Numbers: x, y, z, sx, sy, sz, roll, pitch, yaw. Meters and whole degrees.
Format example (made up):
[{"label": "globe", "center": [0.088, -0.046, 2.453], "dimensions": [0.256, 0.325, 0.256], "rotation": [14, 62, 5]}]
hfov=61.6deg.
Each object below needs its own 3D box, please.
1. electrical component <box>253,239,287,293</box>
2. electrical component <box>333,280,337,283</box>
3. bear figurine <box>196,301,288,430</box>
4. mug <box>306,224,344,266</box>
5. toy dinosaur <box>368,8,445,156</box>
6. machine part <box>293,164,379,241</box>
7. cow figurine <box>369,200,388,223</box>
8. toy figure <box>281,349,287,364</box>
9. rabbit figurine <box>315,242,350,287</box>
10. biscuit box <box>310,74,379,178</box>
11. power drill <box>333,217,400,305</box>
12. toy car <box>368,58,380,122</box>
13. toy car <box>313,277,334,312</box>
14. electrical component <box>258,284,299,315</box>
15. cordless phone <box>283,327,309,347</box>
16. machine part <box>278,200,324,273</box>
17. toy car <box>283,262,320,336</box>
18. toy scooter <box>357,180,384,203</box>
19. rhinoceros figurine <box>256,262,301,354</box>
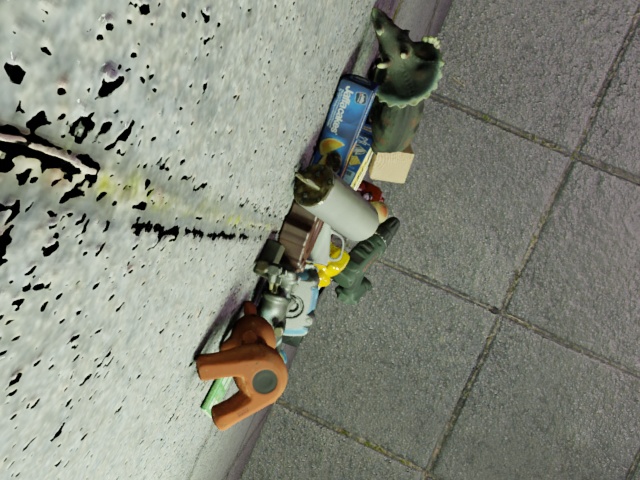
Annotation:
[{"label": "electrical component", "center": [-0.077, 0.042, 0.882], "dimensions": [0.078, 0.045, 0.102], "rotation": [-63, 175, -12]}, {"label": "electrical component", "center": [0.012, 0.066, 1.471], "dimensions": [0.058, 0.115, 0.134], "rotation": [-63, 172, -11]}, {"label": "bear figurine", "center": [-0.122, 0.177, 0.823], "dimensions": [0.196, 0.132, 0.120], "rotation": [-145, -141, -67]}, {"label": "mug", "center": [-0.002, -0.003, 1.130], "dimensions": [0.080, 0.110, 0.107], "rotation": [34, 67, -80]}, {"label": "toy dinosaur", "center": [0.147, -0.249, 1.033], "dimensions": [0.404, 0.131, 0.192], "rotation": [92, 10, -53]}, {"label": "machine part", "center": [0.031, -0.059, 0.907], "dimensions": [0.243, 0.079, 0.079], "rotation": [31, 82, -53]}, {"label": "cow figurine", "center": [0.086, -0.065, 1.376], "dimensions": [0.127, 0.195, 0.085], "rotation": [-15, 96, -52]}, {"label": "toy figure", "center": [-0.131, 0.315, 1.368], "dimensions": [0.180, 0.082, 0.089], "rotation": [49, 63, -86]}, {"label": "rabbit figurine", "center": [-0.036, 0.075, 1.229], "dimensions": [0.173, 0.122, 0.162], "rotation": [-48, 177, -24]}, {"label": "biscuit box", "center": [0.036, -0.180, 0.926], "dimensions": [0.063, 0.059, 0.202], "rotation": [-56, 168, -60]}, {"label": "power drill", "center": [0.116, 0.064, 1.377], "dimensions": [0.232, 0.086, 0.207], "rotation": [-42, 164, -33]}, {"label": "toy car", "center": [0.131, -0.333, 1.217], "dimensions": [0.202, 0.053, 0.089], "rotation": [70, 28, -81]}, {"label": "toy car", "center": [-0.015, 0.123, 1.354], "dimensions": [0.201, 0.056, 0.073], "rotation": [-56, 166, -8]}, {"label": "electrical component", "center": [-0.083, 0.113, 1.035], "dimensions": [0.094, 0.063, 0.021], "rotation": [-56, -161, 3]}, {"label": "cordless phone", "center": [-0.074, 0.175, 1.420], "dimensions": [0.146, 0.089, 0.184], "rotation": [-57, 158, -53]}, {"label": "machine part", "center": [-0.028, -0.025, 1.009], "dimensions": [0.179, 0.056, 0.179], "rotation": [22, 91, -85]}, {"label": "toy car", "center": [-0.062, 0.109, 1.106], "dimensions": [0.103, 0.109, 0.161], "rotation": [-125, -136, -70]}, {"label": "toy scooter", "center": [0.115, -0.131, 1.508], "dimensions": [0.075, 0.135, 0.184], "rotation": [-66, 173, 13]}, {"label": "rhinoceros figurine", "center": [-0.083, 0.132, 0.972], "dimensions": [0.112, 0.073, 0.190], "rotation": [-51, 157, -61]}]
